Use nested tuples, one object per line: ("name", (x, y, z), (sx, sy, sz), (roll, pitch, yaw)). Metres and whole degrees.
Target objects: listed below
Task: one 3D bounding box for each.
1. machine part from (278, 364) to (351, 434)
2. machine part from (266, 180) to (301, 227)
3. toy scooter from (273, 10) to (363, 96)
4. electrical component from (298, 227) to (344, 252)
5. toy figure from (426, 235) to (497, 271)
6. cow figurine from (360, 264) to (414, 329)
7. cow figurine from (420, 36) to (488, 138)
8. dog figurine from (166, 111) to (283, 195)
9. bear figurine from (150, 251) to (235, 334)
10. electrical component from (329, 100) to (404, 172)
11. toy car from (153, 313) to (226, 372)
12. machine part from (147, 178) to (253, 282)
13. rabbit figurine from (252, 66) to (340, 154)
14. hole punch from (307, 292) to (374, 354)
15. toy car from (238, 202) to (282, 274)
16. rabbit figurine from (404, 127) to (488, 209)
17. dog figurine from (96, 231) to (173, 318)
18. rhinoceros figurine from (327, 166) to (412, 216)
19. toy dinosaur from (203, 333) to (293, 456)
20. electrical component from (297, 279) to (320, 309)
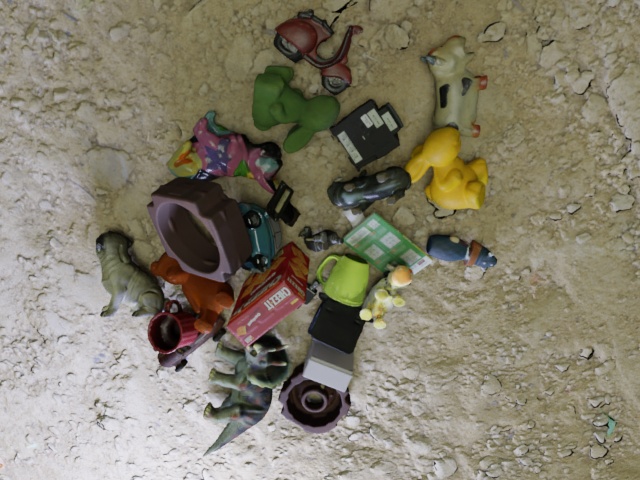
("machine part", (-0.012, 0.384, 1.318), (0.179, 0.056, 0.179), (1, 109, 3))
("machine part", (-0.077, -0.070, 1.137), (0.039, 0.138, 0.084), (19, 80, 16))
("toy scooter", (0.007, -0.390, 1.065), (0.184, 0.075, 0.135), (36, 107, -10))
("electrical component", (-0.002, -0.004, 1.180), (0.078, 0.102, 0.045), (-23, 108, -15))
("toy figure", (0.314, 0.024, 1.180), (0.154, 0.064, 0.058), (13, 70, -4))
("cow figurine", (0.154, 0.108, 1.189), (0.068, 0.098, 0.167), (29, 120, -6))
("cow figurine", (0.263, -0.303, 1.070), (0.127, 0.085, 0.194), (1, 109, -2))
("dog figurine", (-0.187, -0.157, 1.140), (0.219, 0.108, 0.191), (38, 106, -10))
("bear figurine", (-0.293, 0.097, 1.218), (0.195, 0.132, 0.120), (40, 102, -14))
("electrical component", (0.104, -0.224, 1.118), (0.134, 0.058, 0.114), (-31, 105, 13))
("toy car", (-0.317, 0.245, 1.305), (0.202, 0.053, 0.089), (-37, 98, 16))
("machine part", (-0.245, -0.024, 1.108), (0.201, 0.087, 0.201), (11, 128, 34))
("rabbit figurine", (-0.048, -0.256, 1.086), (0.170, 0.121, 0.159), (14, 115, 3))
("hole punch", (0.040, 0.195, 1.252), (0.142, 0.092, 0.116), (26, 78, -1))
("toy car", (-0.133, -0.011, 1.177), (0.109, 0.103, 0.161), (-11, 97, 54))
("rabbit figurine", (0.254, -0.157, 1.091), (0.163, 0.122, 0.173), (7, 142, 34))
("dog figurine", (-0.431, 0.077, 1.245), (0.172, 0.121, 0.190), (3, 91, -30))
("rhinoceros figurine", (0.094, -0.109, 1.114), (0.190, 0.112, 0.073), (-13, 116, 36))
("toy dinosaur", (-0.178, 0.375, 1.306), (0.192, 0.131, 0.404), (10, 116, -2))
("electrical component", (-0.043, 0.117, 1.252), (0.063, 0.021, 0.094), (38, 117, -6))
